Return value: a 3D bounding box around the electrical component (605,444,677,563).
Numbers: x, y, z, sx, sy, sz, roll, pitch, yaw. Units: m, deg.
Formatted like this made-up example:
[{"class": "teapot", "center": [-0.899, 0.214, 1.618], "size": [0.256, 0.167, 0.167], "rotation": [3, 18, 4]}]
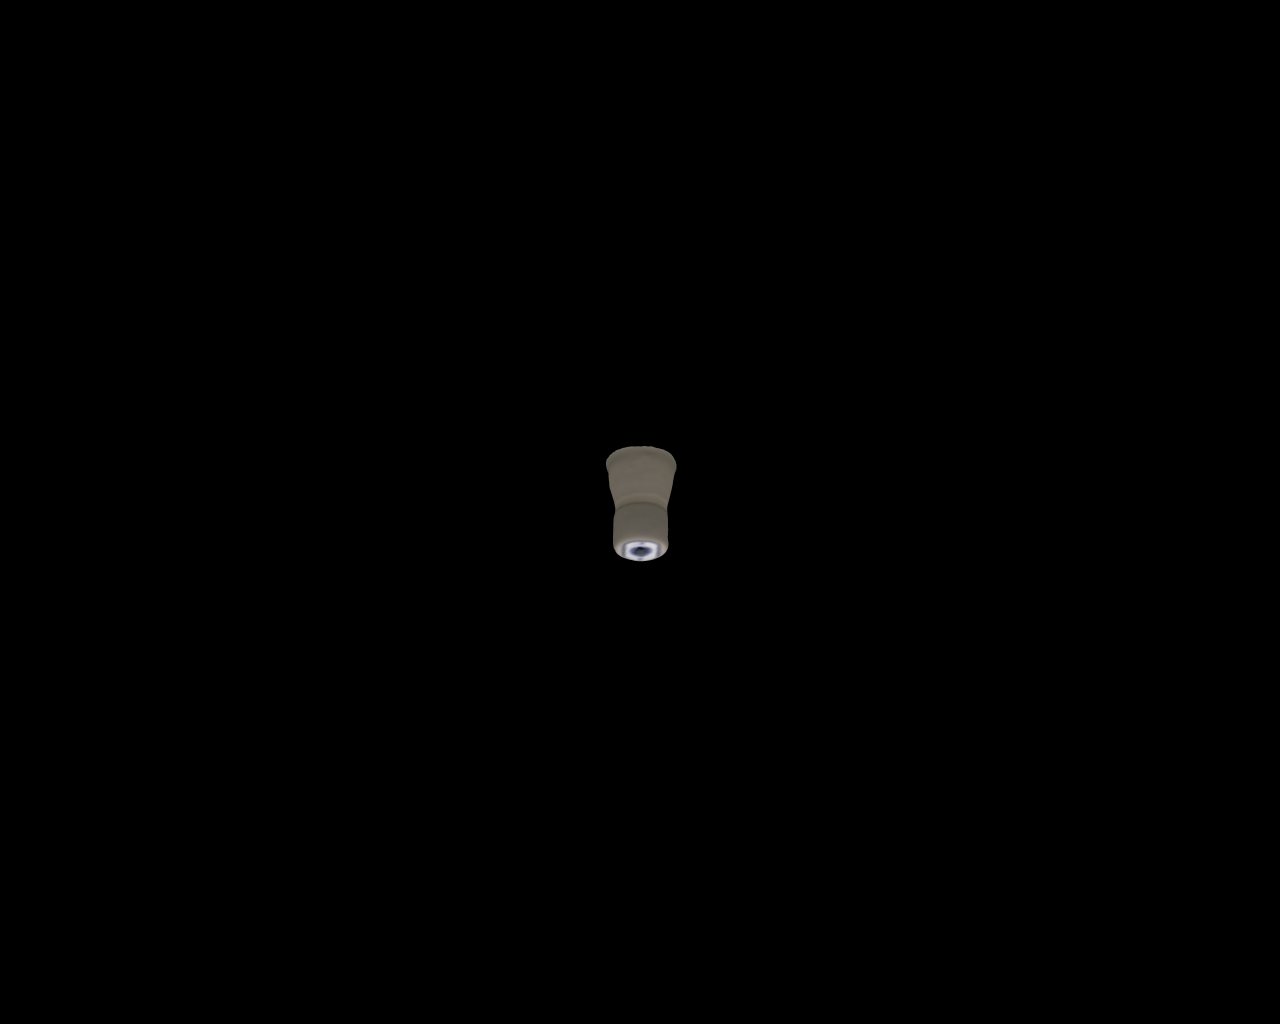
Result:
[{"class": "electrical component", "center": [0.001, -0.003, 0.650], "size": [0.044, 0.065, 0.044], "rotation": [0, -28, 0]}]
